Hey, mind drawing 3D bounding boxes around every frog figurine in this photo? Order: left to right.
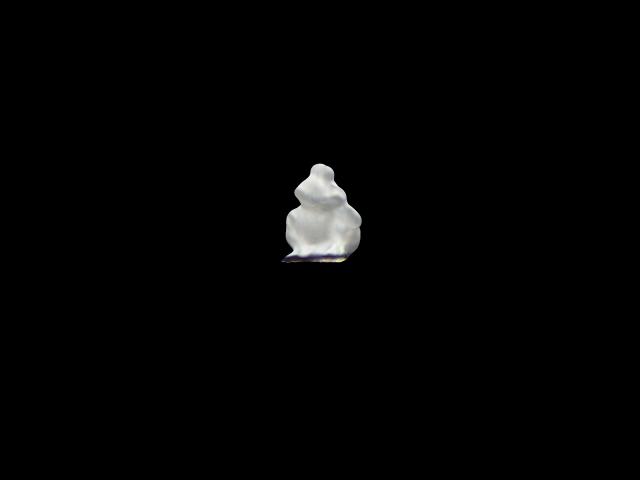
[{"bbox_3d":[0.003,-0.043,0.850,0.123,0.160,0.137,3,-4,-43],"label":"frog figurine"}]
